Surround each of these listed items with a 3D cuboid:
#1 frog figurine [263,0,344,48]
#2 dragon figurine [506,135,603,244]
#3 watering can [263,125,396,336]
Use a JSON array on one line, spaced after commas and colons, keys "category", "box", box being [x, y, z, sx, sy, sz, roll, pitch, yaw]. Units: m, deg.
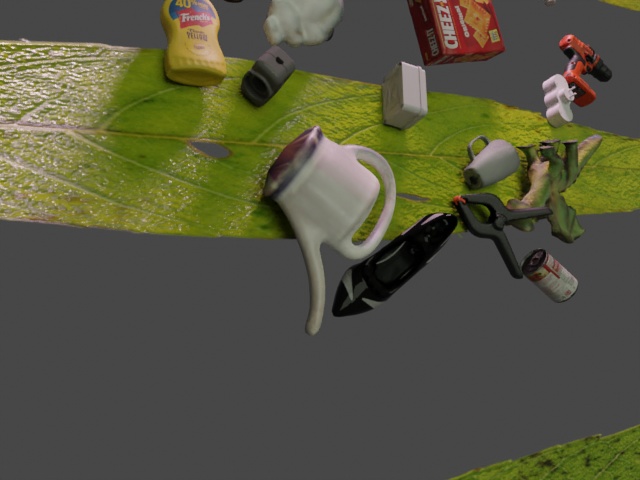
[{"category": "frog figurine", "box": [-0.037, -0.423, 0.946, 0.162, 0.122, 0.136, -33, 110, -45]}, {"category": "dragon figurine", "box": [0.559, -0.114, 1.192, 0.412, 0.122, 0.242, -12, 96, -30]}, {"category": "watering can", "box": [0.003, -0.042, 0.835, 0.223, 0.102, 0.354, 38, 59, -11]}]
